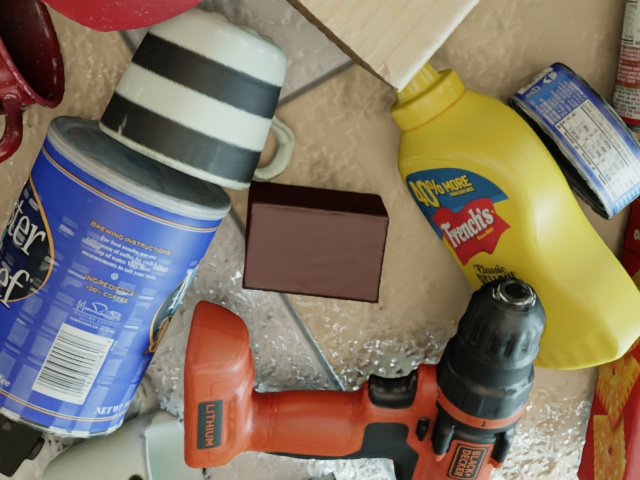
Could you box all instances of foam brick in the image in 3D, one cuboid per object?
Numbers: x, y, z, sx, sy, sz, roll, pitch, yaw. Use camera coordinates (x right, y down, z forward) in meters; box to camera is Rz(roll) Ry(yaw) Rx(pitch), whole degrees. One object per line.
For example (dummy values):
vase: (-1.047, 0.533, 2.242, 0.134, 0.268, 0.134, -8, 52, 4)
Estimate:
foam brick: (-0.004, 0.001, 0.598, 0.078, 0.053, 0.051, 7, 106, -4)

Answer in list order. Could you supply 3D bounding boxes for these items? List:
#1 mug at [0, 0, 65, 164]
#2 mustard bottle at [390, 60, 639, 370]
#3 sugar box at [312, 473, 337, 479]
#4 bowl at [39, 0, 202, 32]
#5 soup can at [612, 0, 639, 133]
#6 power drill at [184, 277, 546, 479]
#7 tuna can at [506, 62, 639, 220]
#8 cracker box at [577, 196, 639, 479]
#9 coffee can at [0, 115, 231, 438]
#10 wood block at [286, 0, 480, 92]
mug: (-0.185, -0.088, 0.542, 0.081, 0.093, 0.117, -17, 77, 7)
mustard bottle: (0.095, -0.019, 0.576, 0.058, 0.096, 0.191, -40, 105, -22)
sugar box: (-0.059, 0.217, 0.661, 0.176, 0.048, 0.093, -18, 106, -1)
bowl: (-0.120, -0.147, 0.496, 0.162, 0.162, 0.055, 38, 102, -12)
soup can: (0.195, -0.109, 0.569, 0.068, 0.068, 0.102, 2, 105, -3)
power drill: (0.020, 0.082, 0.590, 0.187, 0.057, 0.184, 8, 133, -1)
tuna can: (0.140, -0.053, 0.573, 0.034, 0.086, 0.086, -39, 104, 6)
cracker box: (0.253, 0.061, 0.614, 0.164, 0.072, 0.214, 5, 106, -8)
coffee can: (-0.123, 0.019, 0.571, 0.102, 0.103, 0.140, 26, 102, -9)
wood block: (0.064, -0.184, 0.517, 0.090, 0.090, 0.206, 39, 97, -22)
